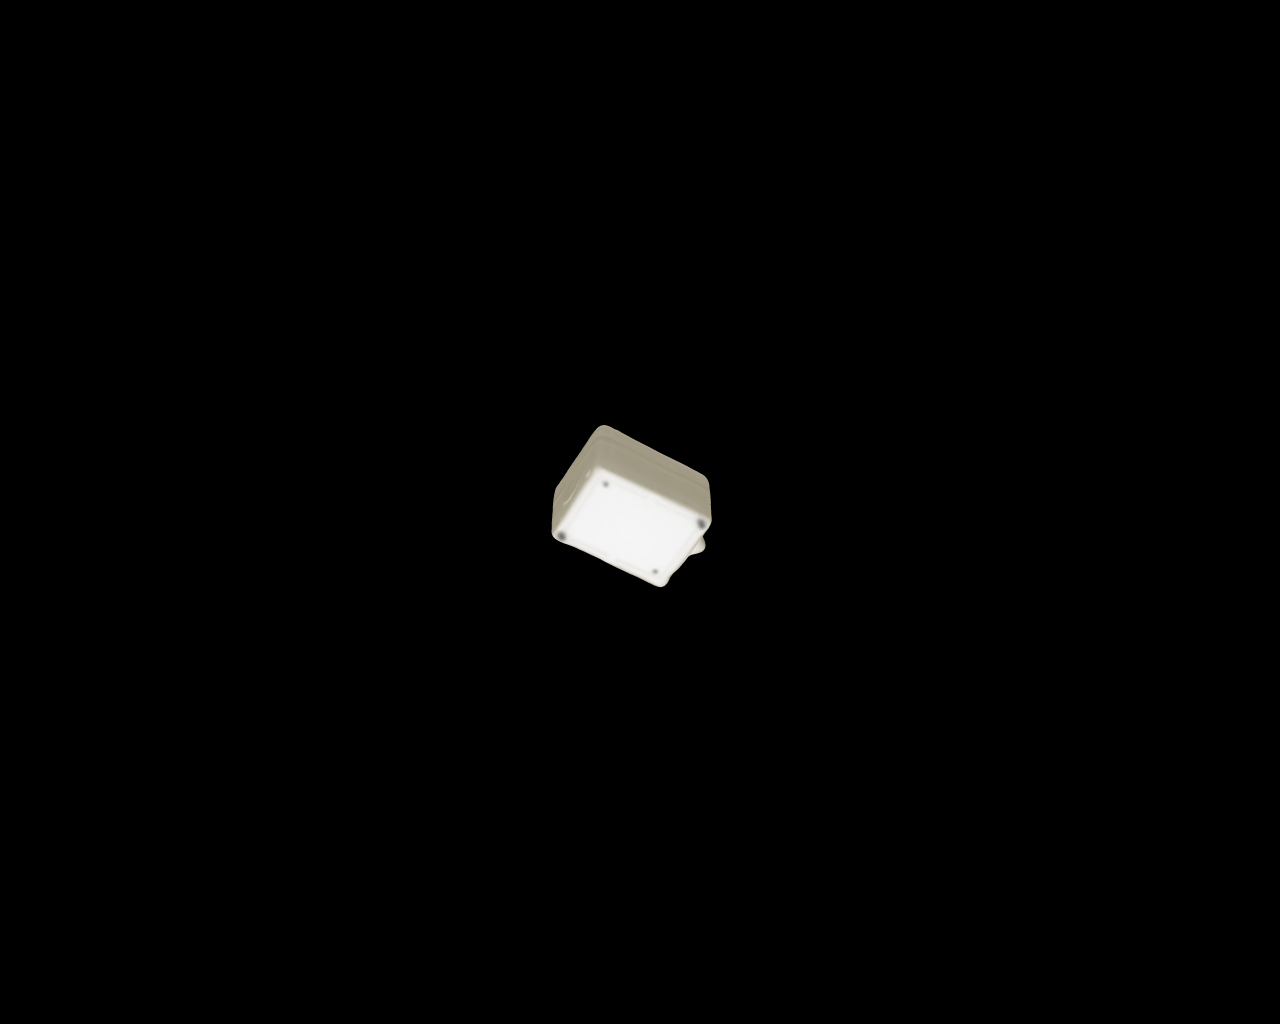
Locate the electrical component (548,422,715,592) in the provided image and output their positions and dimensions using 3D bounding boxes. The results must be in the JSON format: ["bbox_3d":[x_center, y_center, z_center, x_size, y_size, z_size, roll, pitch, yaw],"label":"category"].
[{"bbox_3d":[0.001,-0.003,0.650,0.096,0.061,0.061,26,30,-17],"label":"electrical component"}]
